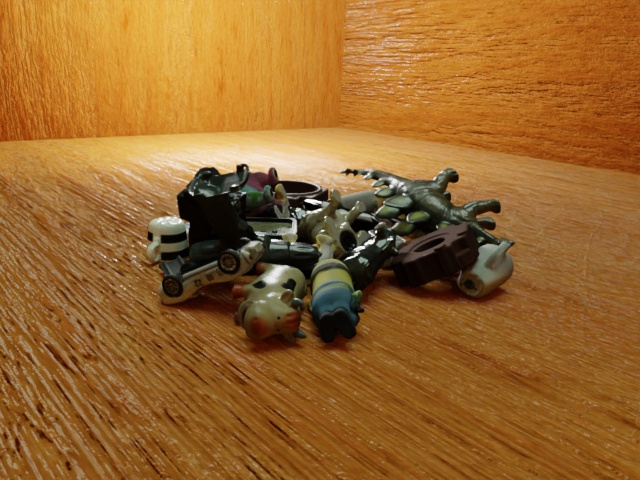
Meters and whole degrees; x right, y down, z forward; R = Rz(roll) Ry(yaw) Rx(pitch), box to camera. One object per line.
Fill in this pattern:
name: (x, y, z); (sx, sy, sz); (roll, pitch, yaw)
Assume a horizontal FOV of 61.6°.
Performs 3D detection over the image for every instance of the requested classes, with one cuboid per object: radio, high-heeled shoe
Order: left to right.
radio: (-0.161, 0.000, 1.132); (0.230, 0.073, 0.131); (0, 17, -6)
high-heeled shoe: (0.084, -0.061, 1.304); (0.145, 0.086, 0.249); (-32, 56, -29)

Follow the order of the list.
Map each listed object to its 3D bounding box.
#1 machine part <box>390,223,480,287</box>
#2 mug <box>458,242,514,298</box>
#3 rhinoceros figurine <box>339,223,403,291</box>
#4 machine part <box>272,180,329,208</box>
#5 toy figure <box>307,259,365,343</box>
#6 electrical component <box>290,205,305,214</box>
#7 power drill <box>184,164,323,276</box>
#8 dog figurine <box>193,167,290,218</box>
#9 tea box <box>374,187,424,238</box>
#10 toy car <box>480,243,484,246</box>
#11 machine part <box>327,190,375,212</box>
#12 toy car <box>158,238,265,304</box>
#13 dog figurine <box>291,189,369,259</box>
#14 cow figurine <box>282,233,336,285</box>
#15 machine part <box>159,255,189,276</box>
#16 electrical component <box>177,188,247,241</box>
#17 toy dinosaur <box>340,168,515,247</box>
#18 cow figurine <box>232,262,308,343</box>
machine part: (0.218, 0.026, 1.026); (0.179, 0.056, 0.179); (-27, 8, 4)
mug: (0.309, 0.056, 0.995); (0.081, 0.109, 0.107); (44, 44, 15)
rhinoceros figurine: (0.091, 0.028, 0.999); (0.073, 0.112, 0.190); (46, 32, 2)
machine part: (-0.088, -0.105, 1.460); (0.202, 0.087, 0.201); (7, 18, 19)
toy figure: (0.024, 0.091, 0.849); (0.082, 0.089, 0.180); (10, 15, -3)
electrical component: (-0.078, -0.054, 1.324); (0.102, 0.078, 0.045); (4, -6, 21)
power drill: (-0.127, -0.025, 0.924); (0.232, 0.207, 0.086); (-9, 42, 9)
dog figurine: (-0.194, -0.092, 1.243); (0.219, 0.191, 0.108); (-4, 48, 14)
tea box: (0.216, -0.076, 1.396); (0.068, 0.098, 0.170); (-9, 22, -31)
toy car: (0.344, -0.024, 1.334); (0.089, 0.053, 0.202); (5, 16, -6)
machine part: (0.088, -0.086, 1.443); (0.079, 0.079, 0.243); (16, 22, 35)
toy car: (-0.179, 0.052, 0.884); (0.202, 0.056, 0.073); (-22, 10, 21)
dog figurine: (0.001, -0.004, 1.187); (0.121, 0.172, 0.191); (33, -38, -27)
cow figurine: (-0.056, 0.040, 1.027); (0.167, 0.098, 0.068); (2, -23, 5)
machine part: (-0.232, 0.051, 1.024); (0.139, 0.039, 0.084); (-7, 14, -23)
electrical component: (-0.205, -0.051, 1.014); (0.134, 0.114, 0.058); (19, 42, 18)
toy dinosaur: (0.234, -0.084, 1.217); (0.198, 0.104, 0.472); (-25, 39, -24)
cow figurine: (-0.069, 0.098, 0.835); (0.127, 0.085, 0.195); (1, 16, 14)
